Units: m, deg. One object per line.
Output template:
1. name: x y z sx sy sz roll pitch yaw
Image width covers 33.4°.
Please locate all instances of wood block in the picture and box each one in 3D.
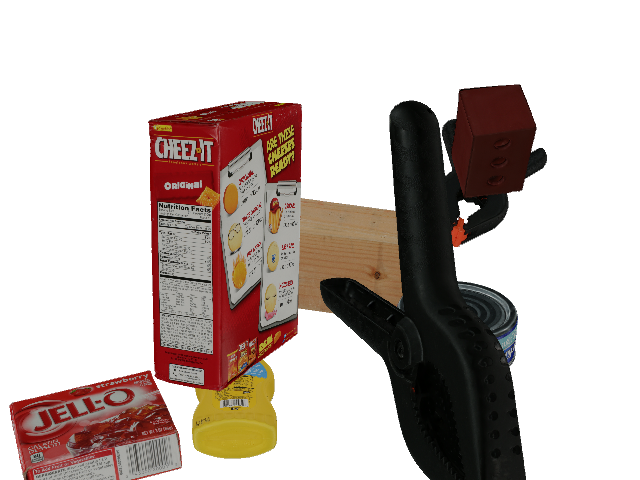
1. wood block: 0.010 0.017 1.088 0.206 0.091 0.090 8 22 6

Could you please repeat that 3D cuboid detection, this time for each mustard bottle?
1. mustard bottle: -0.103 0.181 1.279 0.096 0.058 0.191 -3 28 -3

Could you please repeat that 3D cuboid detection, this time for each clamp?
1. clamp: 0.162 -0.066 1.158 0.120 0.039 0.171 23 49 20
2. clamp: 0.057 0.044 0.545 0.036 0.165 0.210 -6 46 -21

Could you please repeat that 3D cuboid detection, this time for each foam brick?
1. foam brick: 0.140 -0.081 0.873 0.053 0.051 0.078 -7 -38 -4

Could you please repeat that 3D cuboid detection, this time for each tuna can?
1. tuna can: 0.095 0.062 0.749 0.086 0.034 0.086 1 26 0

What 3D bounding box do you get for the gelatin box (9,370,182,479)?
1. gelatin box: -0.134 0.114 0.631 0.089 0.030 0.073 -11 26 -18

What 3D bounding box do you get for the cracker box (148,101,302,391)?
1. cracker box: -0.077 -0.003 0.894 0.072 0.214 0.164 5 14 21
